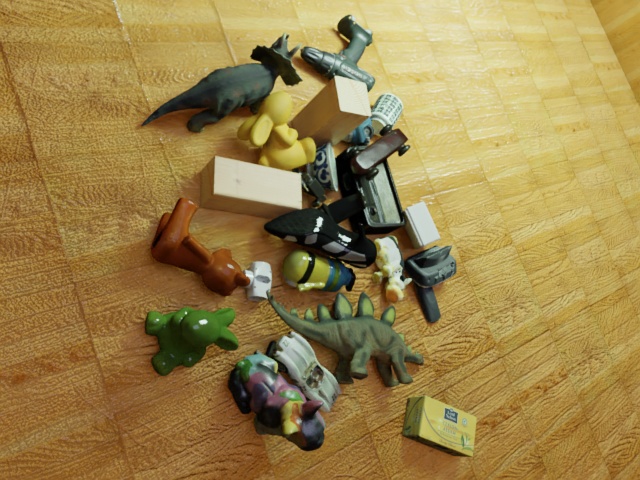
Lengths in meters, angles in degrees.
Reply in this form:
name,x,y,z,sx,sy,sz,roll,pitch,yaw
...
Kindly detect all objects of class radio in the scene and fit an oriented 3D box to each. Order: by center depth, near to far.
name,x,y,z,sx,sy,sz,roll,pitch,yaw
radio,0.125,-0.128,1.384,0.131,0.073,0.229,-7,74,-35

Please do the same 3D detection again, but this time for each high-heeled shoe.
name,x,y,z,sx,sy,sz,roll,pitch,yaw
high-heeled shoe,0.004,0.008,1.214,0.249,0.145,0.086,3,49,9

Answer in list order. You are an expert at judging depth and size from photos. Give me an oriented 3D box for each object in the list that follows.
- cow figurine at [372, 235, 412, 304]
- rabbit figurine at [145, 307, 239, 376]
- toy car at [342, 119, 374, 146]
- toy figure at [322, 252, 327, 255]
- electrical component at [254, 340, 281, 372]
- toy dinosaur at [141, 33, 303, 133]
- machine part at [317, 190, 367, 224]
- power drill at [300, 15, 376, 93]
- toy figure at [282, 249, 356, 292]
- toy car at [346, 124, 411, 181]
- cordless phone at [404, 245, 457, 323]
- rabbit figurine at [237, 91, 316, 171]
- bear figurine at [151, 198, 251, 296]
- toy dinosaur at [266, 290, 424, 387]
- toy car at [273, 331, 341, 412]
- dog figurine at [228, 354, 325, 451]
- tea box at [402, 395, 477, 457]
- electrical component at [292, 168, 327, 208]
name,x,y,z,sx,sy,sz,roll,pitch,yaw
cow figurine,0.180,0.072,1.353,0.098,0.068,0.167,-14,82,-41
rabbit figurine,-0.228,0.178,0.988,0.159,0.170,0.121,1,73,-31
toy car,0.073,-0.316,1.415,0.103,0.109,0.161,-15,92,-12
toy figure,-0.002,-0.005,1.264,0.154,0.057,0.064,33,26,-11
electrical component,-0.094,0.246,1.140,0.094,0.021,0.063,30,59,-19
toy dinosaur,-0.189,-0.340,1.193,0.405,0.192,0.131,-37,92,-37
machine part,0.049,-0.068,1.299,0.139,0.039,0.084,-30,84,6
power drill,0.064,-0.524,1.491,0.232,0.086,0.207,28,56,-23
toy figure,-0.003,0.071,1.222,0.180,0.082,0.089,8,96,-27
toy car,0.149,-0.222,1.359,0.089,0.053,0.202,47,56,6
cordless phone,0.308,0.116,1.421,0.146,0.089,0.184,-20,95,-37
rabbit figurine,-0.105,-0.248,1.226,0.162,0.122,0.173,-16,120,-28
bear figurine,-0.231,0.024,1.078,0.196,0.120,0.132,27,57,-24
toy dinosaur,0.077,0.222,1.213,0.471,0.105,0.198,19,55,-35
toy car,-0.027,0.279,1.130,0.073,0.056,0.201,-51,118,-35
dog figurine,-0.076,0.301,1.000,0.108,0.219,0.191,-36,94,-24
tea box,0.286,0.444,1.279,0.169,0.068,0.098,25,61,-21
electrical component,-0.027,-0.123,1.281,0.045,0.078,0.102,-49,137,-11
